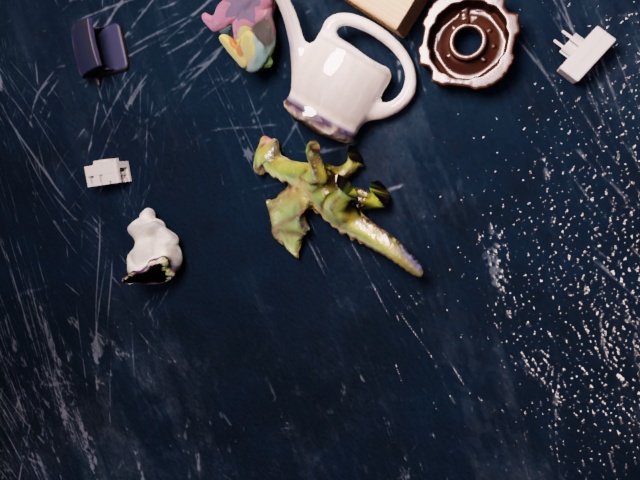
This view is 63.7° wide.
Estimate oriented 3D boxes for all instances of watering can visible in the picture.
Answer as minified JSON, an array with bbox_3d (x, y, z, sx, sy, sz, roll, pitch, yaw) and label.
[{"bbox_3d":[0.005,-0.320,0.954,0.347,0.105,0.222,29,106,-5],"label":"watering can"}]

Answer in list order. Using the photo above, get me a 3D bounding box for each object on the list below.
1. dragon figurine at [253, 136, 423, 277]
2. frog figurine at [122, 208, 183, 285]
[{"bbox_3d":[0.003,-0.052,1.029,0.239,0.124,0.412,-36,84,37],"label":"dragon figurine"},{"bbox_3d":[-0.378,0.016,1.160,0.135,0.122,0.163,-39,50,28],"label":"frog figurine"}]
